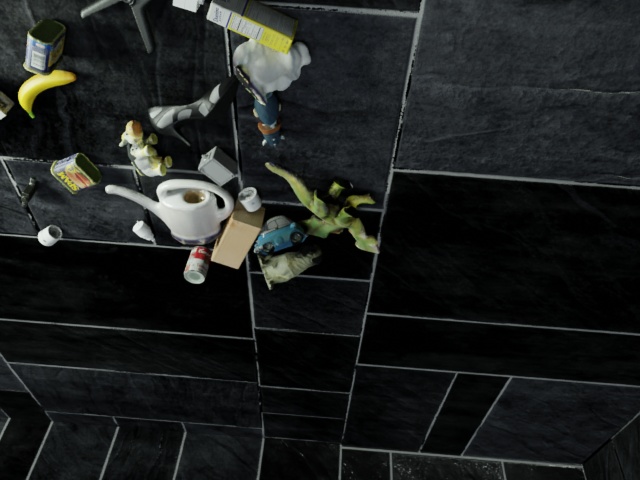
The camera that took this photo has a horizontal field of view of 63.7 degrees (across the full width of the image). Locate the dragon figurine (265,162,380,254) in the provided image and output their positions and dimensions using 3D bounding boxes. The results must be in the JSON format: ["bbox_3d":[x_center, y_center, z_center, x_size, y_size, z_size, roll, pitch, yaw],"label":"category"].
[{"bbox_3d":[0.004,-0.074,1.461,0.409,0.125,0.238,26,142,-8],"label":"dragon figurine"}]

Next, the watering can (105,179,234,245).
[{"bbox_3d":[-0.412,-0.087,1.469,0.347,0.106,0.219,1,137,3],"label":"watering can"}]

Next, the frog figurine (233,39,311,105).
[{"bbox_3d":[-0.108,-0.396,1.142,0.160,0.124,0.135,-42,118,-5],"label":"frog figurine"}]
